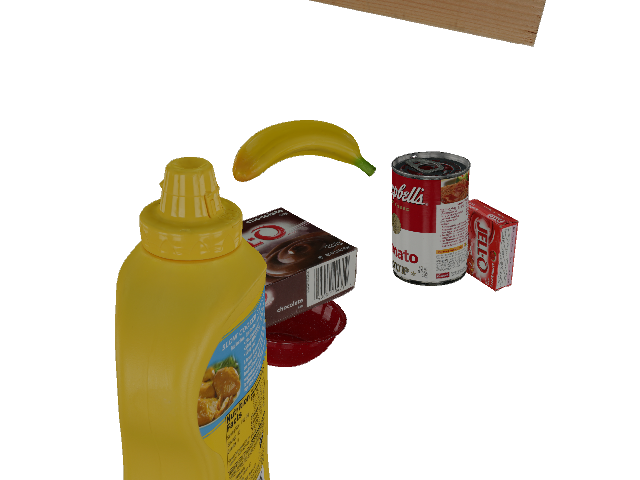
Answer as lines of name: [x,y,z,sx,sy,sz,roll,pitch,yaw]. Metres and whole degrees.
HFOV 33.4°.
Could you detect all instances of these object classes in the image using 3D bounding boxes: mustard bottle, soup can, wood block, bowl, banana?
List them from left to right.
mustard bottle: [-0.053,0.057,0.455,0.058,0.192,0.096,9,26,16]
bowl: [-0.049,0.114,1.352,0.162,0.055,0.162,5,23,-2]
banana: [-0.023,-0.096,1.119,0.197,0.037,0.070,-7,49,-42]
wood block: [0.071,-0.224,0.792,0.206,0.090,0.091,13,-29,7]
soup can: [0.096,-0.020,0.934,0.068,0.102,0.068,-2,22,0]

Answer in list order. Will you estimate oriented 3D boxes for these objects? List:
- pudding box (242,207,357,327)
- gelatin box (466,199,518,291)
pudding box: [-0.044,0.021,0.746,0.113,0.039,0.090,-19,33,-34]
gelatin box: [0.196,0.004,1.268,0.030,0.089,0.073,-17,32,-29]
